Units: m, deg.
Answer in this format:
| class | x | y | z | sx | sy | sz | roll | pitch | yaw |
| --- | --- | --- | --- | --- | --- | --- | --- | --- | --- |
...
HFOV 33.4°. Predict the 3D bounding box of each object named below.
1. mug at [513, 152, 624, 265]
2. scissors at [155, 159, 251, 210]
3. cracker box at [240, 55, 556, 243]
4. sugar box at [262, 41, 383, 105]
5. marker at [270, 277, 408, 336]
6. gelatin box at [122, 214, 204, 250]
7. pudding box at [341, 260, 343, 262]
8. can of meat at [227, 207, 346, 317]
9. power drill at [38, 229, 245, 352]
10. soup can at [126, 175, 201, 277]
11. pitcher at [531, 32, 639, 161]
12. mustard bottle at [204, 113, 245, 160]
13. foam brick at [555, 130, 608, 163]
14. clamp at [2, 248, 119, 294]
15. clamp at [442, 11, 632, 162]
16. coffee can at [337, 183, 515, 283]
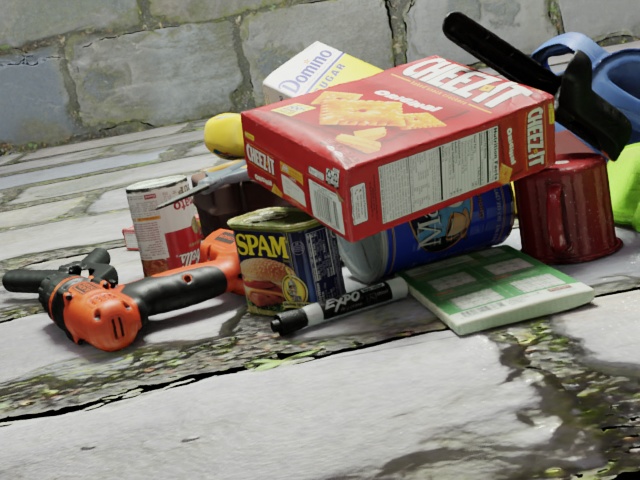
| class | x | y | z | sx | sy | sz | roll | pitch | yaw |
| --- | --- | --- | --- | --- | --- | --- | --- | --- | --- |
| mug | 0.210 | -0.027 | 0.927 | 0.093 | 0.081 | 0.117 | -5 | 14 | 23 |
| scissors | -0.095 | -0.061 | 1.100 | 0.096 | 0.016 | 0.201 | -8 | 13 | 11 |
| cracker box | 0.065 | -0.087 | 0.902 | 0.213 | 0.072 | 0.164 | -21 | 32 | -26 |
| sugar box | 0.031 | -0.147 | 1.130 | 0.176 | 0.048 | 0.093 | 31 | 58 | 32 |
| marker | 0.016 | 0.054 | 0.869 | 0.121 | 0.020 | 0.020 | -15 | 13 | -23 |
| gelatin box | -0.188 | -0.011 | 1.316 | 0.089 | 0.030 | 0.073 | 1 | 17 | 43 |
| pudding box | -0.007 | 0.001 | 1.085 | 0.089 | 0.039 | 0.114 | -17 | 13 | -26 |
| can of meat | -0.027 | 0.019 | 0.913 | 0.057 | 0.084 | 0.102 | -21 | 16 | -39 |
| power drill | -0.155 | 0.043 | 0.984 | 0.187 | 0.057 | 0.185 | -20 | 19 | -26 |
| soup can | -0.163 | -0.012 | 1.128 | 0.068 | 0.102 | 0.068 | -10 | 11 | 2 |
| pitcher | 0.313 | -0.159 | 1.282 | 0.145 | 0.149 | 0.243 | 4 | 2 | -14 |
| mustard bottle | -0.083 | -0.123 | 1.263 | 0.096 | 0.058 | 0.192 | -2 | 6 | -31 |
| foam brick | 0.248 | -0.066 | 1.076 | 0.052 | 0.051 | 0.078 | -15 | 42 | -22 |
| clamp | -0.252 | 0.039 | 1.127 | 0.120 | 0.039 | 0.172 | -25 | 21 | -32 |
| clamp | 0.216 | -0.123 | 0.922 | 0.209 | 0.036 | 0.165 | 32 | 2 | -34 |
| coffee can | 0.092 | -0.027 | 0.979 | 0.140 | 0.103 | 0.103 | -15 | 13 | -22 |
